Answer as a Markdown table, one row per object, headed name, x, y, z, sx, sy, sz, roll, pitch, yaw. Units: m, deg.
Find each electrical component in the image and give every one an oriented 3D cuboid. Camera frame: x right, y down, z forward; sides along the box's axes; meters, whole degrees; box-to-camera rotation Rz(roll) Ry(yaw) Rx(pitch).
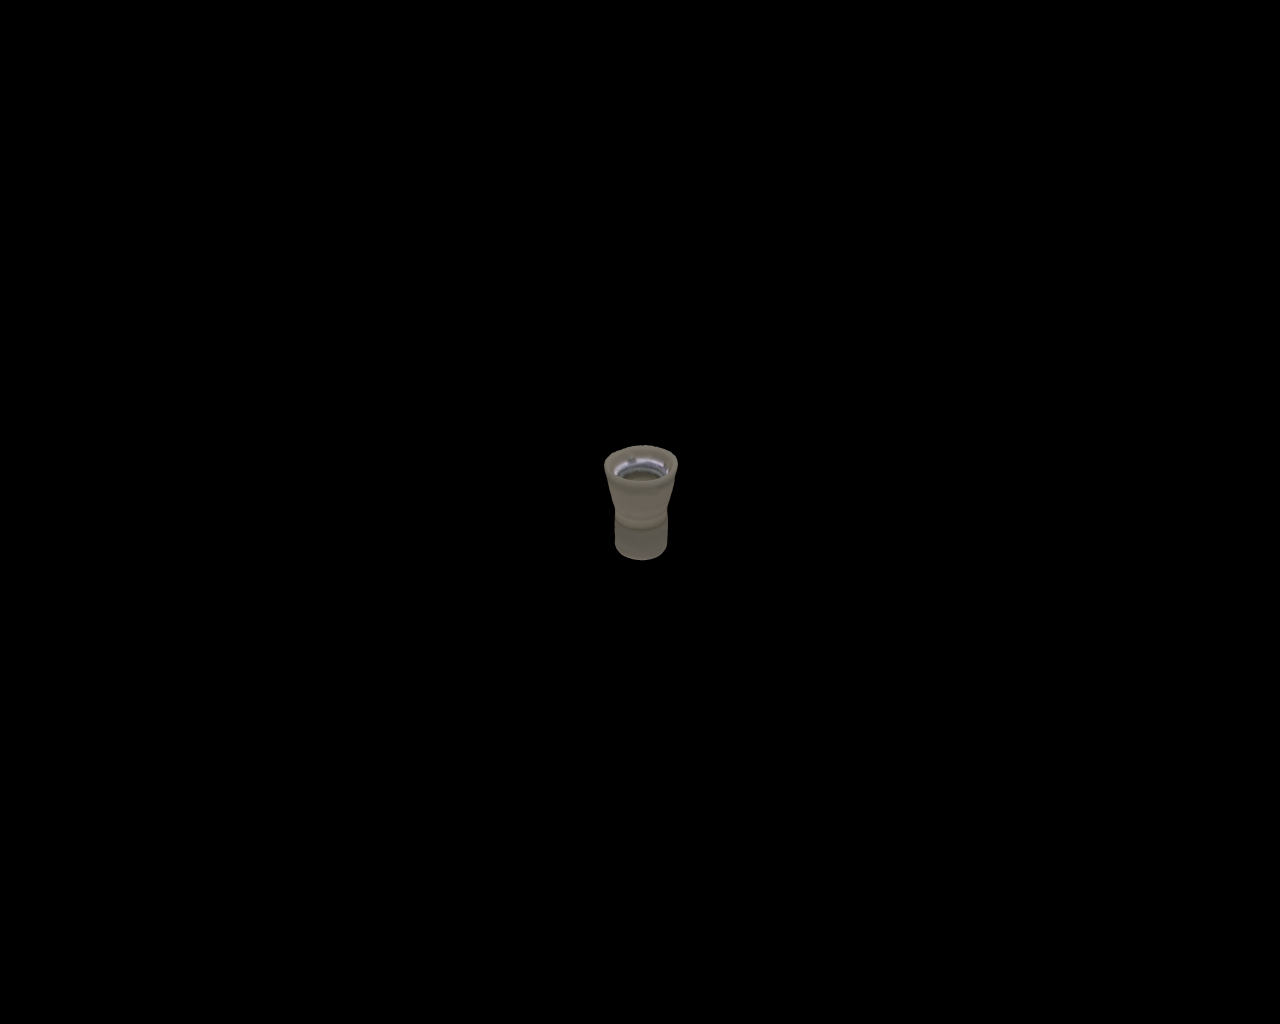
| name | x | y | z | sx | sy | sz | roll | pitch | yaw |
| --- | --- | --- | --- | --- | --- | --- | --- | --- | --- |
| electrical component | 0.001 | -0.003 | 0.650 | 0.044 | 0.065 | 0.044 | 0 | 34 | 0 |
